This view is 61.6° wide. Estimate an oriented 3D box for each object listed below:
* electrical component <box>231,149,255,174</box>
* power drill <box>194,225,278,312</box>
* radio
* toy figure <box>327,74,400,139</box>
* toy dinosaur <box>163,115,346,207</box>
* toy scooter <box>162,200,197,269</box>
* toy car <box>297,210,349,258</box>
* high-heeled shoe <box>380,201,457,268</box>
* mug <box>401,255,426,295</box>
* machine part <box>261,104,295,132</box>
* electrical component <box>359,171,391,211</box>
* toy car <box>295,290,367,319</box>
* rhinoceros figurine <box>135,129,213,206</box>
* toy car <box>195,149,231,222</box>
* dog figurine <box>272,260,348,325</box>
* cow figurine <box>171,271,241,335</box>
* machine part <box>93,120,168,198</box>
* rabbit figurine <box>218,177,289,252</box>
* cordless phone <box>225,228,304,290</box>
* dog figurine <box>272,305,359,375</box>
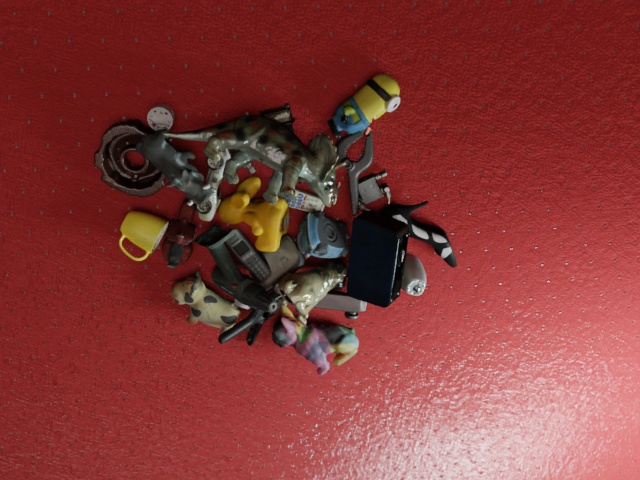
[{"bbox_3d":[-0.172,-0.204,1.261,0.063,0.021,0.094,-43,119,-18],"label":"electrical component"},{"bbox_3d":[-0.207,0.069,1.306,0.086,0.232,0.207,-44,125,-23],"label":"power drill"},{"bbox_3d":[0.144,0.050,1.353,0.131,0.073,0.229,19,121,28],"label":"radio"},{"bbox_3d":[0.098,-0.301,1.215,0.180,0.082,0.089,-29,118,12],"label":"toy figure"},{"bbox_3d":[-0.119,-0.202,1.182,0.405,0.192,0.131,31,156,-8],"label":"toy dinosaur"},{"bbox_3d":[-0.341,0.001,1.301,0.075,0.135,0.183,14,116,-14],"label":"toy scooter"},{"bbox_3d":[-0.003,-0.004,1.347,0.103,0.109,0.161,-17,159,38],"label":"toy car"},{"bbox_3d":[0.252,0.002,1.389,0.145,0.086,0.248,-26,114,15],"label":"high-heeled shoe"},{"bbox_3d":[0.231,0.094,1.415,0.109,0.107,0.080,19,112,-17],"label":"mug"},{"bbox_3d":[-0.088,-0.241,1.254,0.084,0.039,0.138,-19,116,-4],"label":"machine part"},{"bbox_3d":[0.128,-0.118,1.331,0.102,0.045,0.078,-20,119,5],"label":"electrical component"},{"bbox_3d":[0.026,0.162,1.462,0.202,0.053,0.089,6,106,-4],"label":"toy car"},{"bbox_3d":[-0.313,-0.158,1.178,0.073,0.112,0.190,-40,109,11],"label":"rhinoceros figurine"},{"bbox_3d":[-0.250,-0.141,1.270,0.056,0.073,0.201,17,115,-9],"label":"toy car"},{"bbox_3d":[-0.011,0.097,1.346,0.190,0.172,0.121,-42,77,-16],"label":"dog figurine"},{"bbox_3d":[-0.302,0.165,1.419,0.195,0.085,0.127,27,118,-15],"label":"cow figurine"},{"bbox_3d":[-0.427,-0.187,1.241,0.179,0.056,0.179,-3,118,-5],"label":"machine part"},{"bbox_3d":[-0.169,-0.064,1.290,0.173,0.122,0.162,14,140,16],"label":"rabbit figurine"},{"bbox_3d":[-0.142,0.024,1.365,0.146,0.089,0.184,-36,105,14],"label":"cordless phone"},{"bbox_3d":[-0.022,0.256,1.479,0.191,0.108,0.219,-35,112,13],"label":"dog figurine"}]
